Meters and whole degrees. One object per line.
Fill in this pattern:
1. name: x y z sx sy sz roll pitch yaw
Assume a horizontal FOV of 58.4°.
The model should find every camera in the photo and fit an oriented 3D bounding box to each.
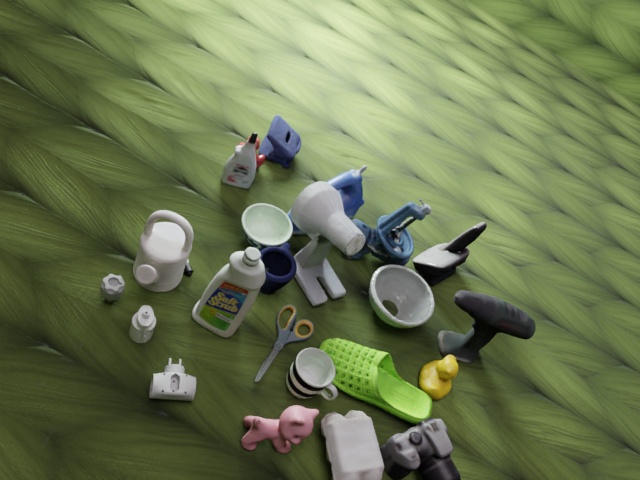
1. camera: 0.212 0.434 1.127 0.143 0.100 0.136 -12 61 -33

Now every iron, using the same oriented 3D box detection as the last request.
1. iron: 0.016 -0.104 1.427 0.259 0.141 0.118 -30 72 -40

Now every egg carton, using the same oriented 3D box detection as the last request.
1. egg carton: 0.060 0.403 1.095 0.107 0.069 0.150 2 54 -26

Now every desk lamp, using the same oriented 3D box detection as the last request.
1. desk lamp: 0.012 0.005 1.289 0.118 0.213 0.203 -18 64 -36

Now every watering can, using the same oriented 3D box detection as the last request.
1. watering can: -0.306 0.019 1.129 0.101 0.194 0.172 9 51 -20

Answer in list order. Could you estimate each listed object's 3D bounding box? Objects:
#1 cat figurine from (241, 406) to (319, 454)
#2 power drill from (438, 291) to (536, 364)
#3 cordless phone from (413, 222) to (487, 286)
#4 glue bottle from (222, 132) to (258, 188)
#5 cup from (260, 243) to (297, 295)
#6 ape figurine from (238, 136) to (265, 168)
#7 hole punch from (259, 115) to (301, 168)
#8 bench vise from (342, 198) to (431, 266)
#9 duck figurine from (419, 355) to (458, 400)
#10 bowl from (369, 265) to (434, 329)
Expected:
1. cat figurine: -0.069 0.339 1.047 0.128 0.117 0.067 10 50 -19
2. power drill: 0.363 0.201 1.314 0.230 0.208 0.075 14 49 -17
3. cordless phone: 0.334 0.020 1.459 0.148 0.185 0.094 -28 70 -39
4. glue bottle: -0.181 -0.196 1.378 0.078 0.173 0.037 10 50 -19
5. cup: -0.103 0.066 1.263 0.092 0.095 0.118 28 47 -4
6. ape figurine: -0.177 -0.227 1.460 0.077 0.092 0.076 44 48 11
7. hole punch: -0.099 -0.266 1.531 0.101 0.091 0.108 22 48 -10
8. bench vise: 0.158 -0.018 1.377 0.208 0.219 0.121 0 54 -27
9. duck figurine: 0.271 0.300 1.273 0.077 0.086 0.105 37 47 4
10. bowl: 0.182 0.145 1.358 0.168 0.074 0.167 14 49 -17
